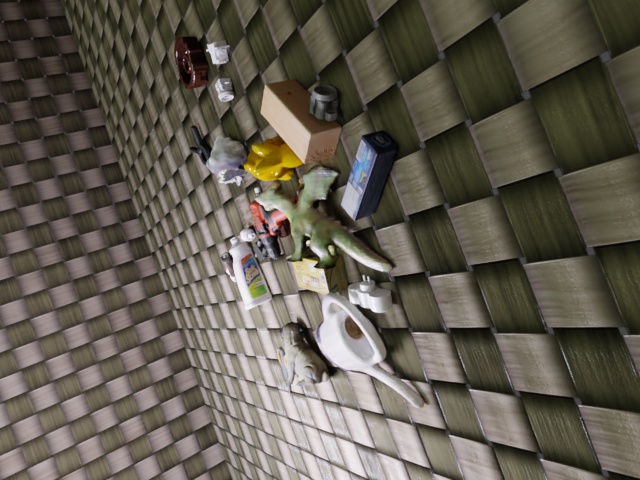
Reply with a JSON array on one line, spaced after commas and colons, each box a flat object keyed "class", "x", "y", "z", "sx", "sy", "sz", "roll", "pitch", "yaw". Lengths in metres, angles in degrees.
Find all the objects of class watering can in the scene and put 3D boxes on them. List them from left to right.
[{"class": "watering can", "x": 0.107, "y": 0.289, "z": 1.310, "sx": 0.349, "sy": 0.105, "sz": 0.220, "roll": 54, "pitch": 151, "yaw": 7}]

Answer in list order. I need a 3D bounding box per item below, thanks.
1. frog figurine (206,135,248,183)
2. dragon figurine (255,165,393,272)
[{"class": "frog figurine", "x": -0.304, "y": -0.278, "z": 1.650, "sx": 0.136, "sy": 0.122, "sz": 0.161, "roll": -28, "pitch": 71, "yaw": 27}, {"class": "dragon figurine", "x": 0.004, "y": -0.064, "z": 1.271, "sx": 0.411, "sy": 0.123, "sz": 0.240, "roll": 8, "pitch": 106, "yaw": 35}]
